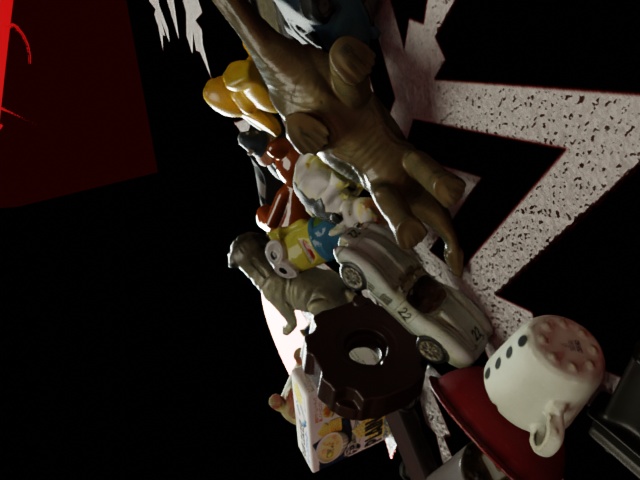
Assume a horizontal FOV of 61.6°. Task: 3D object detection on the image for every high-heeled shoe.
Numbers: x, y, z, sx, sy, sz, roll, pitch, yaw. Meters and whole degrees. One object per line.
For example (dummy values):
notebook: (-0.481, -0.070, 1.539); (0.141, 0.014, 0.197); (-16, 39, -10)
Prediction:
high-heeled shoe: (-0.091, -0.139, 1.068); (0.145, 0.086, 0.248); (-15, -77, -88)

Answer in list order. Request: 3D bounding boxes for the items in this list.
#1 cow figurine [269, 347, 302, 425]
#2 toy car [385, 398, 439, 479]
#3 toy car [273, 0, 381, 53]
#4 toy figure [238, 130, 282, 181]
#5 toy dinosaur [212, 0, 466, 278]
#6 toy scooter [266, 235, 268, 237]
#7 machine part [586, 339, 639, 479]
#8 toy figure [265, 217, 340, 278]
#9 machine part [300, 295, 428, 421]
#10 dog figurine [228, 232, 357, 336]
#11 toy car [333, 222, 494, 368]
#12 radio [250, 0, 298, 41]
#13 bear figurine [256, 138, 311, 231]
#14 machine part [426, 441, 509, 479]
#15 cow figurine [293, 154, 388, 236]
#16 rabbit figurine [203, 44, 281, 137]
cow figurine: (-0.009, 0.259, 1.026); (0.086, 0.195, 0.127); (13, 150, 27)
toy car: (0.138, 0.295, 0.823); (0.089, 0.053, 0.202); (-20, 93, 66)
toy car: (0.011, -0.267, 0.590); (0.109, 0.103, 0.161); (40, -178, 24)
toy figure: (-0.080, -0.147, 0.920); (0.064, 0.058, 0.154); (34, 180, 38)
toy dinosaur: (0.009, -0.137, 0.560); (0.471, 0.105, 0.199); (49, -175, -15)
toy scooter: (-0.072, 0.034, 1.137); (0.184, 0.075, 0.135); (-138, 39, -61)
machine part: (0.249, 0.131, 0.412); (0.084, 0.039, 0.138); (-123, 22, -49)
toy figure: (0.000, 0.001, 0.806); (0.180, 0.089, 0.082); (-26, 77, 26)
machine part: (0.062, 0.158, 0.742); (0.179, 0.179, 0.056); (55, 152, 40)
dog figurine: (-0.047, 0.057, 0.918); (0.190, 0.172, 0.121); (56, -155, -28)
toy car: (0.102, 0.058, 0.601); (0.202, 0.073, 0.056); (43, 142, 8)
radio: (-0.043, -0.322, 0.747); (0.131, 0.073, 0.229); (10, 117, 68)
bear figurine: (-0.042, -0.090, 0.882); (0.132, 0.120, 0.195); (-130, 31, -55)
machine part: (0.186, 0.309, 0.672); (0.079, 0.079, 0.243); (61, 157, 29)
cow figurine: (0.020, -0.051, 0.702); (0.167, 0.068, 0.098); (55, 128, 39)
rabbit figurine: (-0.114, -0.252, 0.898); (0.173, 0.162, 0.122); (-7, 64, 36)
